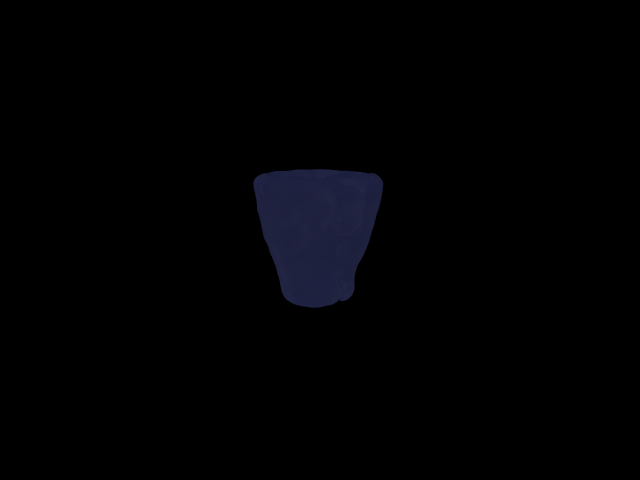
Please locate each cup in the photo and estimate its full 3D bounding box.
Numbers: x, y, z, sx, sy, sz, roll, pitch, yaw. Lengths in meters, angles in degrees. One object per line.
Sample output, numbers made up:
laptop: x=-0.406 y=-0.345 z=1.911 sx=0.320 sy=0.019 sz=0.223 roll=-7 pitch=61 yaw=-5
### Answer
cup: x=0.004 y=0.001 z=0.400 sx=0.092 sy=0.095 sz=0.117 roll=-4 pitch=12 yaw=-19
